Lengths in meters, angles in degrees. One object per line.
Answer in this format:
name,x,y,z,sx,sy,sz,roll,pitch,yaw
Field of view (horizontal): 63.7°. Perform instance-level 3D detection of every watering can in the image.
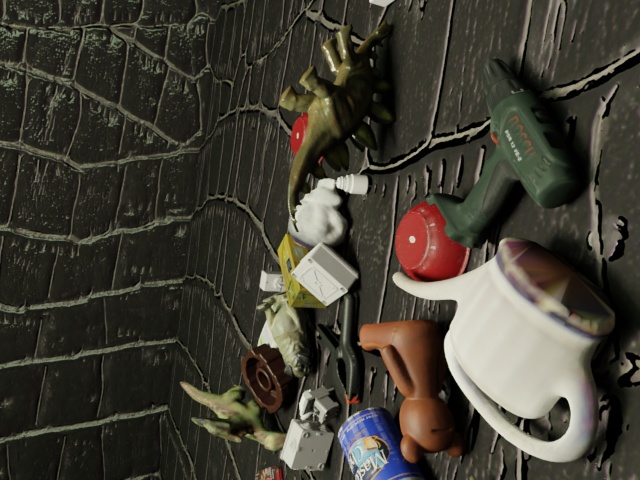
watering can,0.213,0.091,0.643,0.354,0.104,0.220,55,133,44

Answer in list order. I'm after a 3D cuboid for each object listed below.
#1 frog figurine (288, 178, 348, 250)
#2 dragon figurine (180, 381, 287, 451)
frog figurine,0.003,-0.057,1.142,0.138,0.122,0.158,25,101,30
dragon figurine,-0.246,0.458,1.353,0.240,0.411,0.123,46,-121,-71
